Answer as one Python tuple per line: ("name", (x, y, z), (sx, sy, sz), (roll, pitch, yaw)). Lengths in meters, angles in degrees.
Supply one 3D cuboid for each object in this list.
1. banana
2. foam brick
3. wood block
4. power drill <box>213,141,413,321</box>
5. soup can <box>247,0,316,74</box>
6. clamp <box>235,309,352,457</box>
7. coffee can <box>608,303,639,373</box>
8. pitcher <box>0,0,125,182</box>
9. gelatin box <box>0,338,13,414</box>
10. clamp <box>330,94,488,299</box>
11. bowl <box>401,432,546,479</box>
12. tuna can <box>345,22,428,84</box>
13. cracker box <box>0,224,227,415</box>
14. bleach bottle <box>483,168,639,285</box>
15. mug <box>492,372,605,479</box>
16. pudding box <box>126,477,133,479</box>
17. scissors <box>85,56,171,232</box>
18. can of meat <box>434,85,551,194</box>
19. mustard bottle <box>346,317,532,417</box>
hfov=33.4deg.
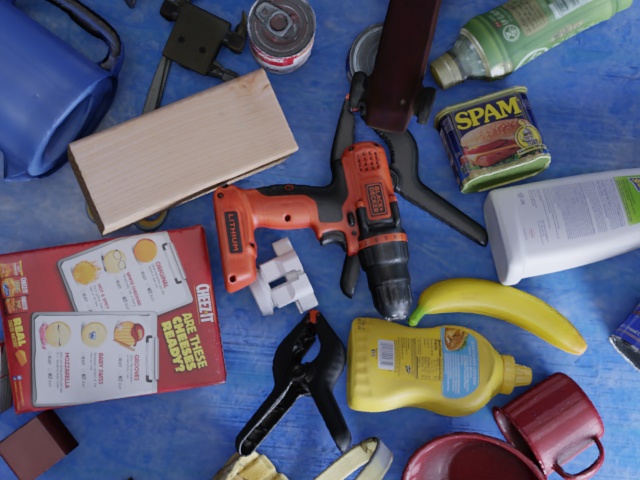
("banana", (0.185, 0.076, 1.122), (0.197, 0.037, 0.069), (9, 65, -8))
("foam brick", (-0.286, 0.210, 1.087), (0.053, 0.078, 0.051), (-36, 89, -3))
("wood block", (-0.140, -0.087, 1.073), (0.206, 0.090, 0.091), (-24, 91, -14))
("power drill", (-0.007, 0.001, 1.062), (0.187, 0.057, 0.184), (-9, 76, -8))
("soup can", (-0.040, -0.210, 1.091), (0.068, 0.102, 0.068), (0, 89, -3))
("clamp", (-0.007, 0.146, 1.071), (0.120, 0.039, 0.171), (4, 54, 24))
("coffee can", (0.384, 0.083, 1.105), (0.103, 0.103, 0.140), (42, 88, -1))
("pitcher", (-0.327, -0.190, 1.071), (0.243, 0.149, 0.145), (39, 127, 2))
("gelatin box", (-0.334, 0.139, 1.079), (0.030, 0.089, 0.073), (2, 89, -2))
("clamp", (0.061, -0.051, 1.125), (0.164, 0.036, 0.210), (-28, 88, -3))
("bowl", (0.167, 0.260, 1.098), (0.162, 0.055, 0.162), (7, 109, 21))
("tuna can", (0.071, -0.187, 1.130), (0.086, 0.034, 0.086), (0, 89, -3))
("cracker box", (-0.212, 0.080, 1.096), (0.213, 0.072, 0.164), (-8, 90, -4))
("bleach bottle", (0.305, -0.022, 1.118), (0.250, 0.068, 0.102), (-9, 71, -4))
("mug", (0.244, 0.197, 1.097), (0.081, 0.093, 0.117), (-32, 46, -8))
("pudding box", (-0.200, 0.320, 1.109), (0.090, 0.039, 0.113), (-38, 93, -3))
("scissors", (-0.173, -0.096, 1.127), (0.096, 0.016, 0.202), (32, 86, -4))
("can of meat", (0.180, -0.102, 1.110), (0.102, 0.057, 0.084), (-17, 73, -3))
("mustard bottle", (0.125, 0.135, 1.109), (0.191, 0.058, 0.096), (4, 57, -3))
